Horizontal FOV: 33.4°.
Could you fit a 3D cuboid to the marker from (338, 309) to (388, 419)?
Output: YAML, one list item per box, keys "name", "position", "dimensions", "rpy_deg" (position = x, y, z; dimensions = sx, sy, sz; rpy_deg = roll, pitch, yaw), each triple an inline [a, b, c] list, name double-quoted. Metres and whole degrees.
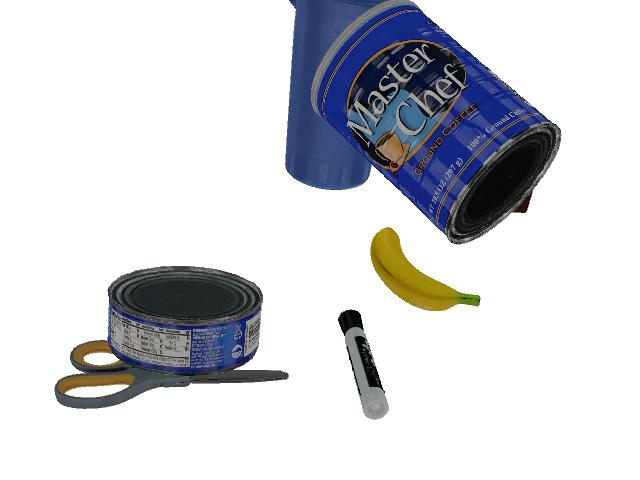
- name: "marker"
  position: [0.031, 0.091, 0.818]
  dimensions: [0.020, 0.020, 0.121]
  rpy_deg: [0, 31, -9]

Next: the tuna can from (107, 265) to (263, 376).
- name: "tuna can"
  position: [-0.075, 0.044, 0.596]
  dimensions: [0.086, 0.034, 0.086]
  rpy_deg: [4, 17, -2]

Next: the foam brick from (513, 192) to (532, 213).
- name: "foam brick"
  position: [0.163, -0.071, 0.943]
  dimensions: [0.053, 0.078, 0.051]
  rpy_deg: [5, 44, -1]

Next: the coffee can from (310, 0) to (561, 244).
- name: "coffee can"
  position: [0.076, -0.081, 0.723]
  dimensions: [0.140, 0.103, 0.102]
  rpy_deg: [46, 22, 24]

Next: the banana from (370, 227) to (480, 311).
- name: "banana"
  position: [0.097, 0.034, 1.199]
  dimensions: [0.069, 0.037, 0.198]
  rpy_deg: [2, 24, -30]

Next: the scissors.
- name: "scissors"
  position: [-0.138, 0.112, 0.960]
  dimensions: [0.201, 0.016, 0.096]
  rpy_deg: [-8, 32, -18]

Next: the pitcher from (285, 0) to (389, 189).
- name: "pitcher"
  position: [0.033, -0.187, 1.292]
  dimensions: [0.144, 0.243, 0.149]
  rpy_deg: [-5, 28, -24]
